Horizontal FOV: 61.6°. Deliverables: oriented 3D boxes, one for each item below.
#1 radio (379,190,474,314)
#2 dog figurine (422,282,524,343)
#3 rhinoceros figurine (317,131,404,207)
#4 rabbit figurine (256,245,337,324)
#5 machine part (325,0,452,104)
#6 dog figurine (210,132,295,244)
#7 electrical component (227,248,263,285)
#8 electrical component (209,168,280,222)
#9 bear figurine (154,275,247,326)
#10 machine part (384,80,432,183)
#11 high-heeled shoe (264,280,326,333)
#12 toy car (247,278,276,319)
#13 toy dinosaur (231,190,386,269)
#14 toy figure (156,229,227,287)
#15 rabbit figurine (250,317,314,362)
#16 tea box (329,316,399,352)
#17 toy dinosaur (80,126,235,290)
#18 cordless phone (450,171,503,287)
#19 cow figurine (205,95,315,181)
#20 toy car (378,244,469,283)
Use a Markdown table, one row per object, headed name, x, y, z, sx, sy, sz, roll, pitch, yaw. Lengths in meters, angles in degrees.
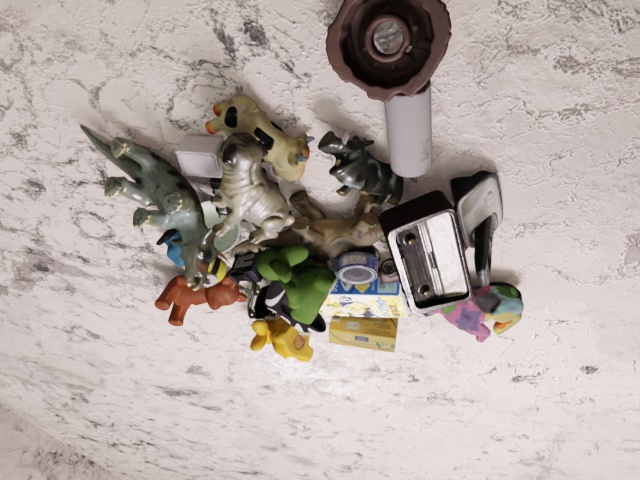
| name | x | y | z | sx | sy | sz | roll | pitch | yaw |
| --- | --- | --- | --- | --- | --- | --- | --- | --- | --- |
| radio | 0.203 | 0.030 | 1.017 | 0.131 | 0.073 | 0.229 | -19 | 123 | 6 |
| dog figurine | 0.316 | 0.131 | 1.205 | 0.219 | 0.108 | 0.191 | 29 | 138 | -13 |
| rhinoceros figurine | 0.078 | -0.130 | 0.971 | 0.190 | 0.112 | 0.073 | 24 | 169 | -31 |
| rabbit figurine | -0.062 | 0.076 | 1.103 | 0.170 | 0.121 | 0.159 | 30 | 161 | 8 |
| machine part | 0.100 | -0.290 | 0.772 | 0.180 | 0.056 | 0.179 | 8 | 114 | 18 |
| dog figurine | -0.106 | -0.097 | 0.961 | 0.172 | 0.121 | 0.190 | -2 | 141 | -30 |
| electrical component | -0.154 | 0.063 | 1.280 | 0.119 | 0.075 | 0.047 | -9 | 135 | 30 |
| electrical component | -0.151 | -0.093 | 1.113 | 0.134 | 0.058 | 0.114 | 7 | 141 | 5 |
| bear figurine | -0.302 | 0.152 | 1.387 | 0.196 | 0.132 | 0.120 | 6 | 142 | 19 |
| machine part | 0.150 | -0.190 | 0.901 | 0.079 | 0.079 | 0.242 | 1 | 137 | 14 |
| high-heeled shoe | -0.048 | 0.153 | 1.266 | 0.145 | 0.086 | 0.248 | 23 | 155 | 9 |
| toy car | -0.143 | 0.144 | 1.376 | 0.073 | 0.056 | 0.201 | -4 | 144 | -18 |
| toy dinosaur | -0.002 | -0.003 | 1.143 | 0.472 | 0.105 | 0.198 | 1 | 142 | 21 |
| toy figure | -0.302 | 0.039 | 1.291 | 0.180 | 0.089 | 0.082 | 47 | 160 | -20 |
| rabbit figurine | -0.115 | 0.262 | 1.454 | 0.162 | 0.121 | 0.173 | 1 | -177 | -37 |
| tea box | 0.113 | 0.219 | 1.368 | 0.170 | 0.098 | 0.068 | 9 | 139 | 8 |
| toy dinosaur | -0.313 | -0.093 | 1.082 | 0.131 | 0.405 | 0.192 | -43 | 157 | 10 |
| cordless phone | 0.286 | -0.020 | 0.976 | 0.089 | 0.184 | 0.146 | -5 | 137 | 22 |
| cow figurine | -0.097 | -0.183 | 0.979 | 0.127 | 0.085 | 0.194 | -17 | 130 | 40 |
| toy car | 0.218 | 0.045 | 1.120 | 0.202 | 0.053 | 0.089 | -19 | 159 | 9 |
